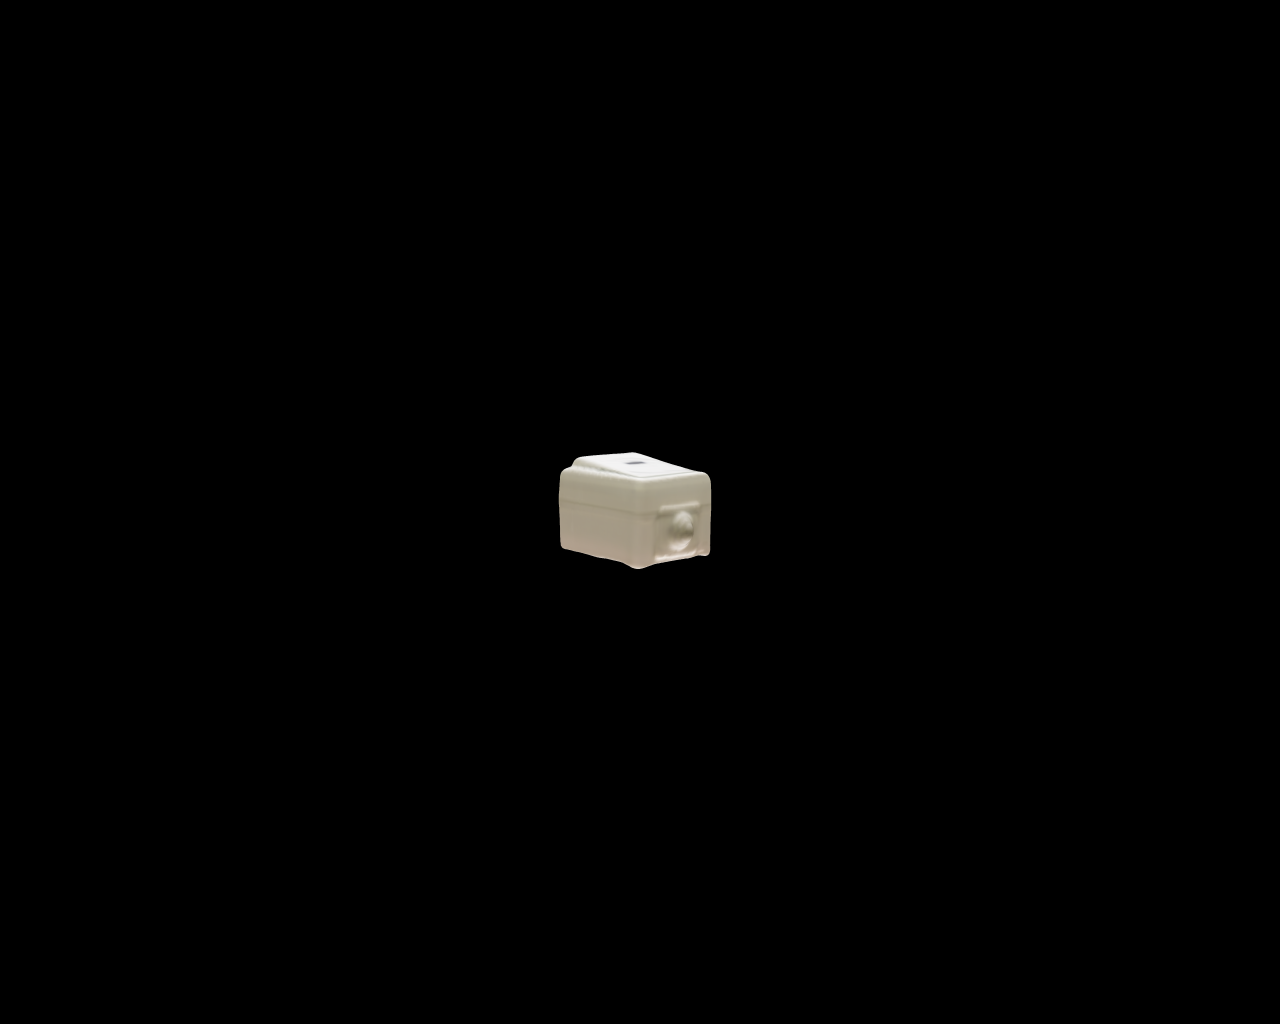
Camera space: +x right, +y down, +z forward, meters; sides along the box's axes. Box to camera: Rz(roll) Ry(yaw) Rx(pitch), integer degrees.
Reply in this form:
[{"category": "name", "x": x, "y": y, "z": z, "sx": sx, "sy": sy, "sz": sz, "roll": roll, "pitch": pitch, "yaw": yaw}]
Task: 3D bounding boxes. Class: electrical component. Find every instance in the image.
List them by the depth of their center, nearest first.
[{"category": "electrical component", "x": 0.001, "y": -0.003, "z": 0.650, "sx": 0.062, "sy": 0.061, "sz": 0.096, "roll": -7, "pitch": 12, "yaw": -39}]
